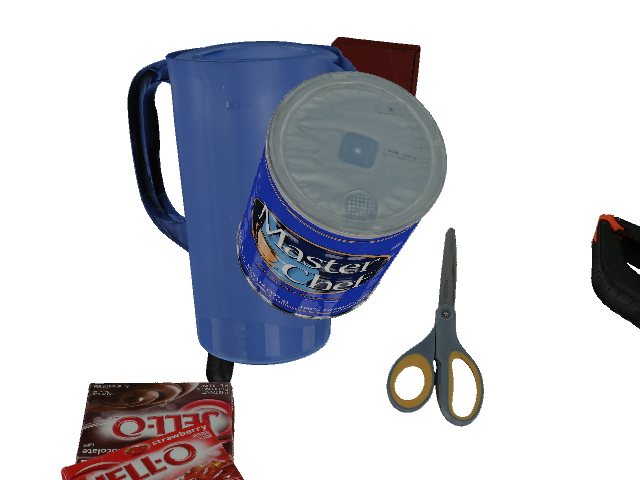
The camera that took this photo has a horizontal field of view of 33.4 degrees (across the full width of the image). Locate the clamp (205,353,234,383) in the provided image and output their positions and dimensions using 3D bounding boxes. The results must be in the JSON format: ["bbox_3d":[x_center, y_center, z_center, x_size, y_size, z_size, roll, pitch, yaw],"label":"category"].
[{"bbox_3d":[-0.070,0.026,1.043,0.036,0.210,0.164,-11,0,35],"label":"clamp"}]

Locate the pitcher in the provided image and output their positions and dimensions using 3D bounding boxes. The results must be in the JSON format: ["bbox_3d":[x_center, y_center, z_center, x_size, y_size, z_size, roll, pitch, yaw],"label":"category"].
[{"bbox_3d":[-0.058,-0.033,0.836,0.144,0.243,0.149,-9,17,-27],"label":"pitcher"}]

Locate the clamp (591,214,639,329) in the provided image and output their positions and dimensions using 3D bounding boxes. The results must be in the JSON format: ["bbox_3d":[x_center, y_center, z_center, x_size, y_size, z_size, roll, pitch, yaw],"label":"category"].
[{"bbox_3d":[0.247,0.045,0.718,0.120,0.039,0.171,-2,45,-19],"label":"clamp"}]

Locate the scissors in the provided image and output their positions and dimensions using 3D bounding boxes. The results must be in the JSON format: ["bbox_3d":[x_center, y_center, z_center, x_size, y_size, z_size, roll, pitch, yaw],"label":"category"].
[{"bbox_3d":[0.099,0.080,0.998,0.096,0.202,0.016,-9,-30,-2],"label":"scissors"}]

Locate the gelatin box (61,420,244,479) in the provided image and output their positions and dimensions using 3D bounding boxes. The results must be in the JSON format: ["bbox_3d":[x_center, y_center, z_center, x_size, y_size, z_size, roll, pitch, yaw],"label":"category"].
[{"bbox_3d":[-0.090,0.140,0.584,0.089,0.030,0.073,-15,28,-20],"label":"gelatin box"}]

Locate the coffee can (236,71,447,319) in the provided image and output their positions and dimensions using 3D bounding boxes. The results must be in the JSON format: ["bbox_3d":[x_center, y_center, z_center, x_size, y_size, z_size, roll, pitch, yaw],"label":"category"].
[{"bbox_3d":[0.008,-0.023,0.651,0.102,0.103,0.140,0,-23,-12],"label":"coffee can"}]

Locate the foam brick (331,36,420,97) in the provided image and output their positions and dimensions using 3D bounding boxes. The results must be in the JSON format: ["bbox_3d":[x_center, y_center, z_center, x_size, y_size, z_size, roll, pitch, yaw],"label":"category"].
[{"bbox_3d":[0.048,-0.152,0.963,0.078,0.051,0.053,8,18,9],"label":"foam brick"}]

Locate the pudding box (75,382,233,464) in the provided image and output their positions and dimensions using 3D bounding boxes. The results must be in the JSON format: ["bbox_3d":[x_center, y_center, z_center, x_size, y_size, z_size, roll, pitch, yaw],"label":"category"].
[{"bbox_3d":[-0.121,0.146,0.796,0.113,0.039,0.090,-2,27,-4],"label":"pudding box"}]
